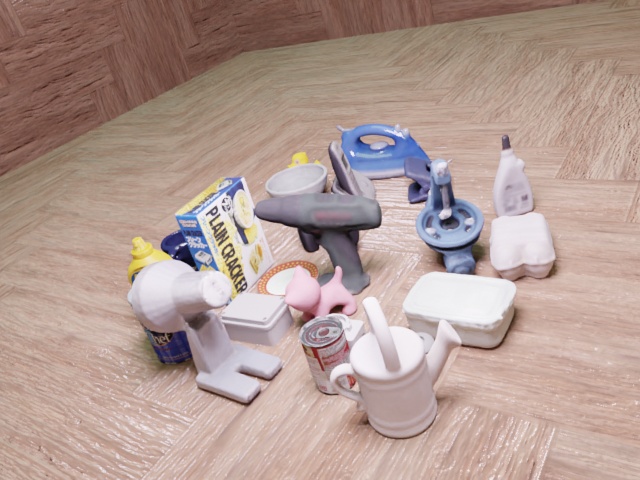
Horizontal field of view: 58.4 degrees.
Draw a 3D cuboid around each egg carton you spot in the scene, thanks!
[{"bbox_3d":[0.357,0.009,1.021,0.107,0.069,0.150,-7,30,17],"label":"egg carton"}]

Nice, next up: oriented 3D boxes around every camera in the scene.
[{"bbox_3d":[0.022,-0.033,1.238,0.143,0.101,0.136,-18,29,-3],"label":"camera"}]

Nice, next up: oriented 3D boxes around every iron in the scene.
[{"bbox_3d":[0.162,-0.244,1.495,0.257,0.142,0.119,-1,32,27],"label":"iron"}]

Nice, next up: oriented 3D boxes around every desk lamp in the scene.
[{"bbox_3d":[-0.188,0.134,0.935,0.202,0.214,0.118,6,36,36],"label":"desk lamp"}]

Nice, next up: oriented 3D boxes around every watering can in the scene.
[{"bbox_3d":[0.099,0.157,0.764,0.173,0.194,0.100,-27,30,-19],"label":"watering can"}]

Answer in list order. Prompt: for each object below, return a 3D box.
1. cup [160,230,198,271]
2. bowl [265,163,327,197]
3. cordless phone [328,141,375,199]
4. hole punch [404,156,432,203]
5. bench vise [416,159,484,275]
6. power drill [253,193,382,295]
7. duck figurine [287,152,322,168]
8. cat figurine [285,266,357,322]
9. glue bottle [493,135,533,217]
[{"bbox_3d":[-0.304,0.039,1.289,0.091,0.095,0.118,-10,29,12],"label":"cup"},{"bbox_3d":[-0.053,-0.130,1.477,0.167,0.075,0.167,-13,29,7],"label":"bowl"},{"bbox_3d":[0.067,-0.160,1.351,0.094,0.185,0.147,-9,29,13],"label":"cordless phone"},{"bbox_3d":[0.248,-0.150,1.336,0.101,0.091,0.108,-9,29,13],"label":"hole punch"},{"bbox_3d":[0.218,-0.061,1.059,0.121,0.220,0.207,-22,29,-10],"label":"bench vise"},{"bbox_3d":[0.010,0.004,1.067,0.229,0.209,0.075,-10,29,13],"label":"power drill"},{"bbox_3d":[-0.044,-0.203,1.589,0.105,0.086,0.077,-28,31,-20],"label":"duck figurine"},{"bbox_3d":[-0.008,0.093,1.013,0.128,0.118,0.067,-27,30,-18],"label":"cat figurine"},{"bbox_3d":[0.380,-0.129,1.143,0.078,0.173,0.037,-15,29,3],"label":"glue bottle"}]
